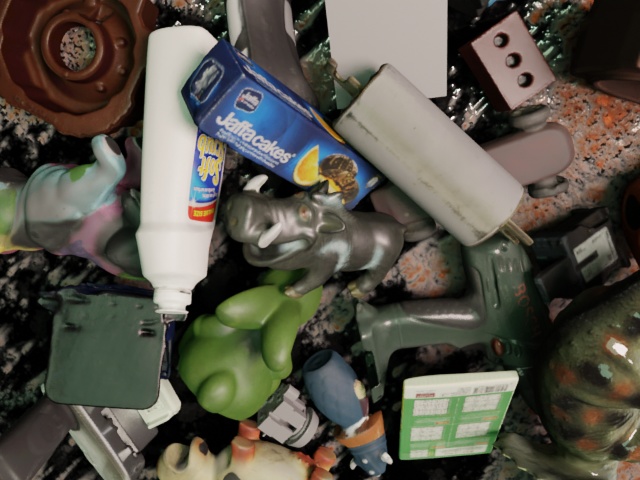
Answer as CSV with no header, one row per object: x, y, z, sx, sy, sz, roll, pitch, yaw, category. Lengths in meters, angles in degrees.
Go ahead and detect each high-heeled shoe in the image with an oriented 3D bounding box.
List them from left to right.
-0.066,-0.186,0.540,0.086,0.145,0.248,-12,131,-31,high-heeled shoe

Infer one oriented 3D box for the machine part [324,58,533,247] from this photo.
0.097,-0.075,0.485,0.243,0.079,0.079,40,100,-6,machine part

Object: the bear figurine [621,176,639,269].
0.408,-0.021,0.515,0.196,0.132,0.120,-3,129,7,bear figurine

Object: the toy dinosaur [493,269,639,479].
0.259,0.125,0.479,0.192,0.131,0.404,-10,117,1,toy dinosaur

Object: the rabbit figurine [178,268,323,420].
-0.067,0.086,0.553,0.121,0.159,0.170,38,85,5,rabbit figurine

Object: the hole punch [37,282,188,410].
-0.207,0.102,0.553,0.142,0.092,0.115,8,91,-4,hole punch

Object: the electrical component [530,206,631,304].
0.250,0.023,0.542,0.119,0.048,0.074,-33,100,-19,electrical component

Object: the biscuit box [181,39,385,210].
-0.026,-0.093,0.485,0.059,0.063,0.202,-43,141,19,biscuit box

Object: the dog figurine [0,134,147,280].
-0.258,-0.009,0.555,0.219,0.108,0.191,-27,102,12,dog figurine

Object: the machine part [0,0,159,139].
-0.241,-0.192,0.541,0.179,0.056,0.179,1,100,3,machine part

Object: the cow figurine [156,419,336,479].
-0.091,0.279,0.616,0.195,0.085,0.127,19,95,-2,cow figurine

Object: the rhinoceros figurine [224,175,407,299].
-0.001,-0.002,0.498,0.190,0.073,0.112,9,141,-34,rhinoceros figurine

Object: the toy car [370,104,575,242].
0.152,-0.065,0.548,0.202,0.053,0.089,-20,108,15,toy car

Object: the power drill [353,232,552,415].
0.146,0.112,0.572,0.207,0.086,0.231,-12,109,9,power drill

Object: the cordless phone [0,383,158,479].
-0.255,0.220,0.557,0.089,0.184,0.146,-29,98,3,cordless phone

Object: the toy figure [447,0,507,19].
0.192,-0.284,0.493,0.089,0.082,0.180,37,93,-24,toy figure

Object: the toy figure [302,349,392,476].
0.036,0.195,0.604,0.058,0.064,0.154,-37,105,-28,toy figure

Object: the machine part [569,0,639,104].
0.336,-0.152,0.449,0.201,0.201,0.087,15,103,-1,machine part
